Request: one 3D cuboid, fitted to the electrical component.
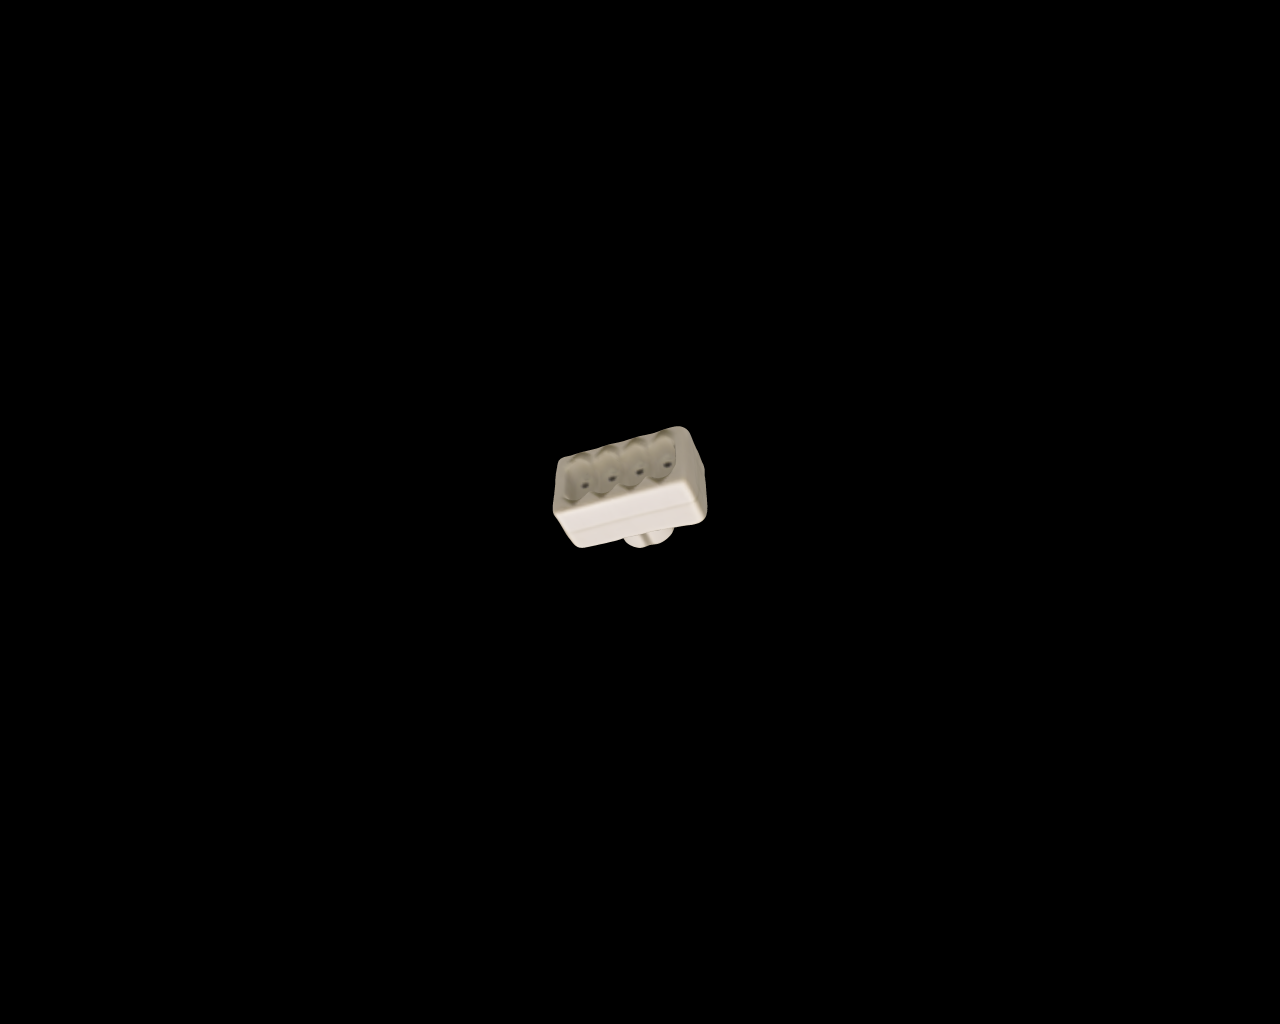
[{"bbox_3d":[0.001,-0.003,0.650,0.083,0.047,0.075,-14,-43,15],"label":"electrical component"}]
